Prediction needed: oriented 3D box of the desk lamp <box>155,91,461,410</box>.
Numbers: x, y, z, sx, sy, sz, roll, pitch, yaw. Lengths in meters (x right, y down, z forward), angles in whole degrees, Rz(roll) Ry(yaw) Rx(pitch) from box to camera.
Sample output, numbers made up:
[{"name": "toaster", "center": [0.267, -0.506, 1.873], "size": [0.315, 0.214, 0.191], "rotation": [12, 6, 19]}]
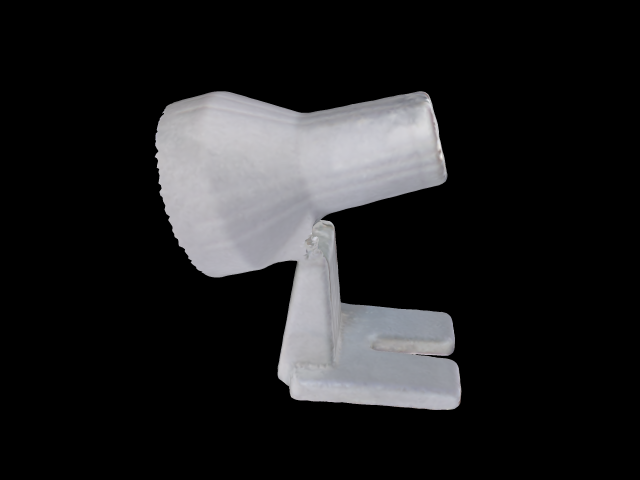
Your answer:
[{"name": "desk lamp", "center": [0.004, 0.001, 0.400], "size": [0.203, 0.214, 0.118], "rotation": [3, 32, 5]}]
